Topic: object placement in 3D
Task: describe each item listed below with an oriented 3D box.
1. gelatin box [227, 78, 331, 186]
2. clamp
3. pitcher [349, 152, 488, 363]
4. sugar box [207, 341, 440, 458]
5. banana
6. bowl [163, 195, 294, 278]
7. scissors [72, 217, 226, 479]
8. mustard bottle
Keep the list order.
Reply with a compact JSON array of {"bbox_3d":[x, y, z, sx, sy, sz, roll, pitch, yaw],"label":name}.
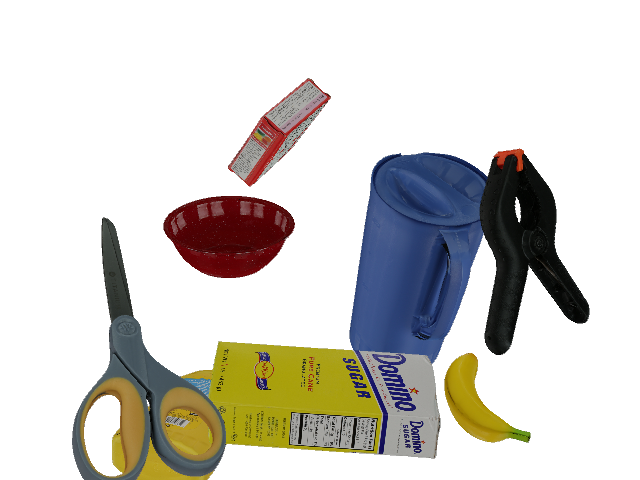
[{"bbox_3d":[-0.037,-0.098,0.958,0.073,0.030,0.089,-50,-1,43],"label":"gelatin box"},{"bbox_3d":[0.168,0.012,0.909,0.120,0.171,0.039,-26,10,-40],"label":"clamp"},{"bbox_3d":[0.104,0.038,1.171,0.145,0.243,0.149,25,41,18],"label":"pitcher"},{"bbox_3d":[0.002,0.123,0.840,0.176,0.048,0.093,1,26,-1],"label":"sugar box"},{"bbox_3d":[0.184,0.190,1.281,0.069,0.037,0.198,9,22,-16],"label":"banana"},{"bbox_3d":[-0.113,0.002,1.323,0.162,0.055,0.162,1,27,-1],"label":"bowl"},{"bbox_3d":[-0.101,0.067,0.651,0.096,0.201,0.016,13,-46,-12],"label":"scissors"},{"bbox_3d":[-0.126,0.176,1.065,0.096,0.058,0.191,7,19,14],"label":"mustard bottle"}]
